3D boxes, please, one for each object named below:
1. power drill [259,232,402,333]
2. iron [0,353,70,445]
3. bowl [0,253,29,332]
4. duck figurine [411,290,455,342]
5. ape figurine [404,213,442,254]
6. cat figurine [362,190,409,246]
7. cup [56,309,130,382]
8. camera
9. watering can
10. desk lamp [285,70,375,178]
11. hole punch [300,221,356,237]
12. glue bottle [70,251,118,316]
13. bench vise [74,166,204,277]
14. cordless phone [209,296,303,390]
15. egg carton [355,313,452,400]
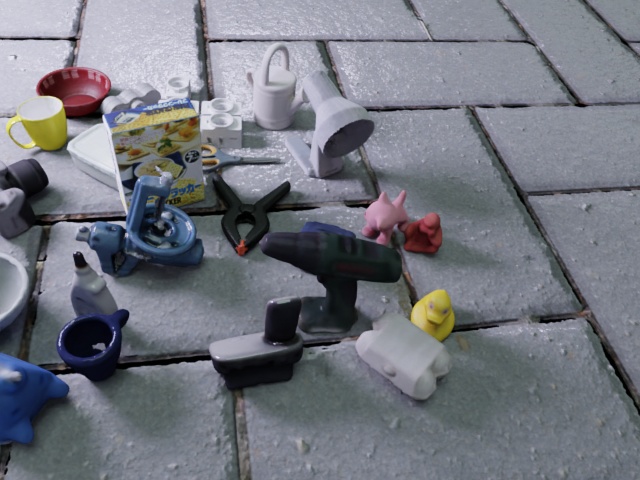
[{"bbox_3d":[0.013,0.067,0.947,0.230,0.208,0.075,1,48,-7],"label":"power drill"},{"bbox_3d":[-0.502,0.185,0.814,0.258,0.141,0.119,19,49,9],"label":"iron"},{"bbox_3d":[-0.552,0.102,0.925,0.167,0.075,0.167,4,48,-4],"label":"bowl"},{"bbox_3d":[0.206,0.121,1.009,0.077,0.086,0.105,20,49,10],"label":"duck figurine"},{"bbox_3d":[0.211,-0.018,1.129,0.076,0.092,0.077,-29,58,-29],"label":"ape figurine"},{"bbox_3d":[0.132,-0.052,1.130,0.067,0.118,0.128,35,53,22],"label":"cat figurine"},{"bbox_3d":[-0.338,0.166,0.885,0.091,0.095,0.118,30,51,18],"label":"cup"},{"bbox_3d":[-0.584,-0.099,1.082,0.143,0.101,0.137,37,54,23],"label":"camera"},{"bbox_3d":[-0.096,-0.358,1.318,0.172,0.194,0.101,13,48,4],"label":"watering can"},{"bbox_3d":[0.012,-0.234,1.211,0.118,0.213,0.202,-20,54,-24],"label":"desk lamp"},{"bbox_3d":[0.010,0.004,1.082,0.108,0.091,0.101,14,48,5],"label":"hole punch"},{"bbox_3d":[-0.365,0.077,0.908,0.078,0.173,0.037,22,49,11],"label":"glue bottle"},{"bbox_3d":[-0.307,-0.021,0.972,0.208,0.220,0.121,-16,53,-21],"label":"bench vise"},{"bbox_3d":[-0.096,0.143,0.880,0.148,0.185,0.094,-10,51,-16],"label":"cordless phone"},{"bbox_3d":[0.137,0.191,0.948,0.150,0.069,0.107,34,53,21],"label":"egg carton"}]
